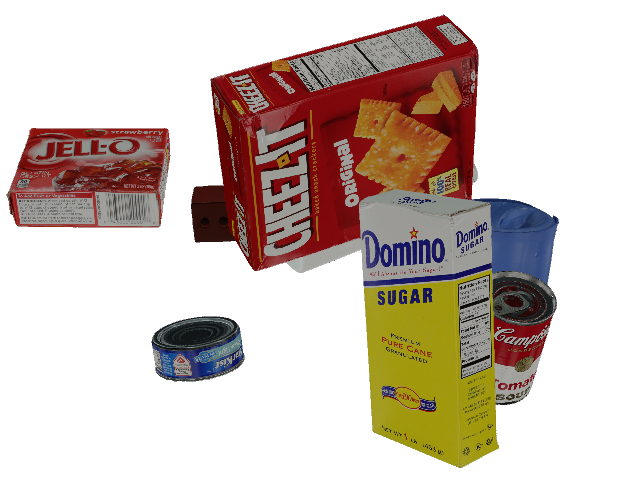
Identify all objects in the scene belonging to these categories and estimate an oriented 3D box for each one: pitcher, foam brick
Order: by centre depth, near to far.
[{"bbox_3d":[-0.115,-0.033,1.285,0.078,0.053,0.051,-2,28,0],"label":"foam brick"},{"bbox_3d":[0.207,0.077,1.323,0.149,0.243,0.144,7,20,15],"label":"pitcher"}]

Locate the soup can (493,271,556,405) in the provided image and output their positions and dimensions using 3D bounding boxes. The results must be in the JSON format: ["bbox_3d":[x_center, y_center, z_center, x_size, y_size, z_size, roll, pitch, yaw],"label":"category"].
[{"bbox_3d":[0.164,0.087,0.944,0.068,0.102,0.068,4,38,-3],"label":"soup can"}]

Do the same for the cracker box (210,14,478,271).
[{"bbox_3d":[0.026,-0.080,0.900,0.213,0.164,0.072,-18,44,-16],"label":"cracker box"}]

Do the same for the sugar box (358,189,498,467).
[{"bbox_3d":[0.074,0.058,0.736,0.048,0.176,0.094,-17,18,-37],"label":"sugar box"}]

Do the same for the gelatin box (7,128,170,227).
[{"bbox_3d":[-0.139,-0.040,0.654,0.089,0.030,0.073,1,36,-2],"label":"gelatin box"}]

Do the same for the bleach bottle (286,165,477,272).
[{"bbox_3d":[0.062,-0.046,1.194,0.250,0.068,0.103,-20,43,-24],"label":"bleach bottle"}]

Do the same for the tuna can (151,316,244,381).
[{"bbox_3d":[-0.117,0.102,1.015,0.086,0.034,0.086,-6,16,2],"label":"tuna can"}]
